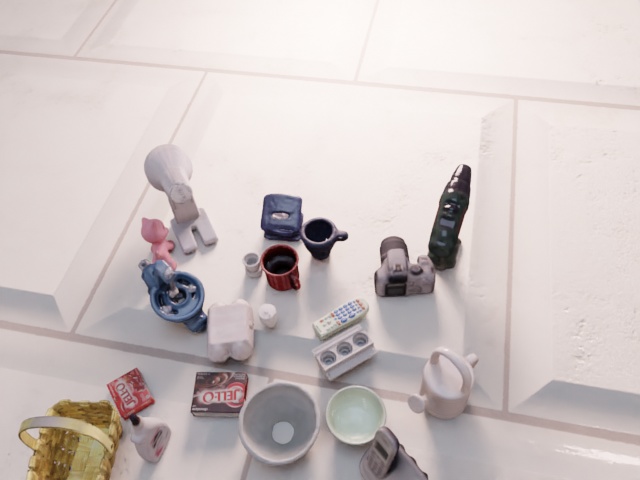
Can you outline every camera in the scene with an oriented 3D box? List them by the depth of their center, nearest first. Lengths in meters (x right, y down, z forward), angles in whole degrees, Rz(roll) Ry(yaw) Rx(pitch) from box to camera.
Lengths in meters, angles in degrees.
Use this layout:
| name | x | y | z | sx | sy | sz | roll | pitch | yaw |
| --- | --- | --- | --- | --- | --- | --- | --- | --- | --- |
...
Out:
| name | x | y | z | sx | sy | sz | roll | pitch | yaw |
| --- | --- | --- | --- | --- | --- | --- | --- | --- | --- |
| camera | 0.196 | 0.053 | 1.359 | 0.143 | 0.101 | 0.136 | -4 | 54 | 2 |

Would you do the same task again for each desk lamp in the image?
| name | x | y | z | sx | sy | sz | roll | pitch | yaw |
| --- | --- | --- | --- | --- | --- | --- | --- | --- | --- |
| desk lamp | -0.351 | -0.111 | 1.451 | 0.118 | 0.214 | 0.202 | -25 | 56 | -13 |

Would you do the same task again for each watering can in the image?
| name | x | y | z | sx | sy | sz | roll | pitch | yaw |
| --- | --- | --- | --- | --- | --- | --- | --- | --- | --- |
| watering can | 0.250 | 0.281 | 1.133 | 0.100 | 0.194 | 0.173 | 23 | 59 | 20 |

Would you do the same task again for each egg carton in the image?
| name | x | y | z | sx | sy | sz | roll | pitch | yaw |
| --- | --- | --- | --- | --- | --- | --- | --- | --- | --- |
| egg carton | -0.203 | 0.206 | 1.300 | 0.107 | 0.069 | 0.150 | -8 | 54 | -1 |

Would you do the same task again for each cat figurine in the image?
| name | x | y | z | sx | sy | sz | roll | pitch | yaw |
| --- | --- | --- | --- | --- | --- | --- | --- | --- | --- |
| cat figurine | -0.409 | 0.002 | 1.433 | 0.067 | 0.118 | 0.127 | -15 | 54 | -6 |

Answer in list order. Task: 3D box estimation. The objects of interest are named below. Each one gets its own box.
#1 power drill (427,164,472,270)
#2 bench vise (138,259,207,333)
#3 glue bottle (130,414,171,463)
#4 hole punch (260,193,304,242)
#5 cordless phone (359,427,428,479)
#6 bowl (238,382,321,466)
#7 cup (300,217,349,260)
| name | x | y | z | sx | sy | sz | roll | pitch | yaw |
| --- | --- | --- | --- | --- | --- | --- | --- | --- | --- |
| power drill | 0.303 | -0.036 | 1.349 | 0.075 | 0.209 | 0.230 | 14 | 57 | 15 |
| bench vise | -0.356 | 0.105 | 1.292 | 0.207 | 0.220 | 0.122 | 20 | 58 | 18 |
| glue bottle | -0.341 | 0.377 | 1.123 | 0.037 | 0.173 | 0.078 | 10 | 56 | 12 |
| hole punch | -0.095 | -0.058 | 1.469 | 0.108 | 0.091 | 0.101 | 4 | 55 | 7 |
| cordless phone | 0.141 | 0.422 | 1.045 | 0.094 | 0.185 | 0.147 | -37 | 59 | -20 |
| bowl | -0.078 | 0.378 | 1.162 | 0.167 | 0.075 | 0.167 | -2 | 54 | 3 |
| cup | 0.013 | 0.005 | 1.412 | 0.117 | 0.095 | 0.091 | 2 | 54 | 6 |
